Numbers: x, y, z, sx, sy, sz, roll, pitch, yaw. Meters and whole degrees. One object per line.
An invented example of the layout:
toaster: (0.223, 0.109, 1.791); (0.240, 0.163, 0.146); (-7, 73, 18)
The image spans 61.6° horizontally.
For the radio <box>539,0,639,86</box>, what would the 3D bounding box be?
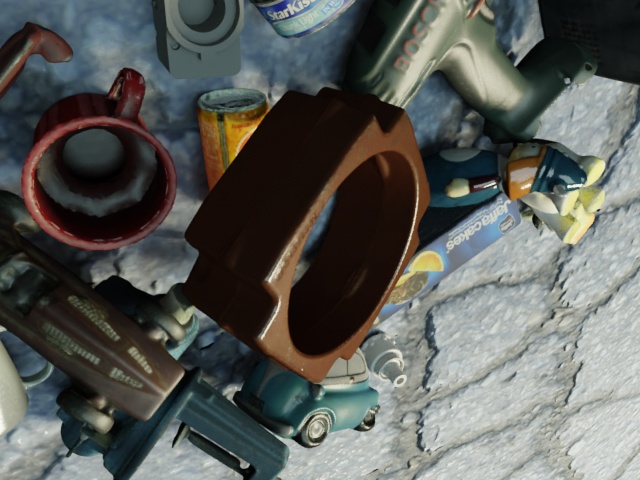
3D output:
radio: (0.279, -0.191, 0.424); (0.073, 0.230, 0.131); (-36, 125, -5)

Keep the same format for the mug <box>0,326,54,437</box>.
mug: (-0.268, 0.093, 0.409); (0.109, 0.081, 0.107); (-18, 118, -24)

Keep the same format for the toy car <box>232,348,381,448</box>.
toy car: (-0.001, 0.145, 0.566); (0.161, 0.109, 0.102); (8, 97, -41)

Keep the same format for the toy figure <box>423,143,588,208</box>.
toy figure: (0.163, -0.060, 0.502); (0.155, 0.064, 0.057); (-5, 140, 25)

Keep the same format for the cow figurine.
cow figurine: (0.253, -0.050, 0.593); (0.068, 0.098, 0.167); (-50, 147, 0)

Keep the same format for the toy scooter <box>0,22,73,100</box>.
toy scooter: (-0.229, -0.116, 0.302); (0.135, 0.075, 0.183); (-32, 132, -7)

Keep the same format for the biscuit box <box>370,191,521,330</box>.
biscuit box: (0.109, 0.004, 0.559); (0.203, 0.063, 0.059); (-35, 131, -4)

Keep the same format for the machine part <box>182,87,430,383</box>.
machine part: (-0.001, -0.001, 0.430); (0.201, 0.087, 0.200); (-56, 150, -12)

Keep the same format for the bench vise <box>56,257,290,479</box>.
bench vise: (-0.116, 0.143, 0.464); (0.240, 0.129, 0.223); (37, 108, -6)

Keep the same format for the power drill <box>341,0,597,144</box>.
power drill: (0.139, -0.175, 0.438); (0.207, 0.086, 0.232); (16, 122, -41)

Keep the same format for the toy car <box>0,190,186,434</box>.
toy car: (-0.182, 0.044, 0.360); (0.089, 0.202, 0.053); (-51, 168, -25)
